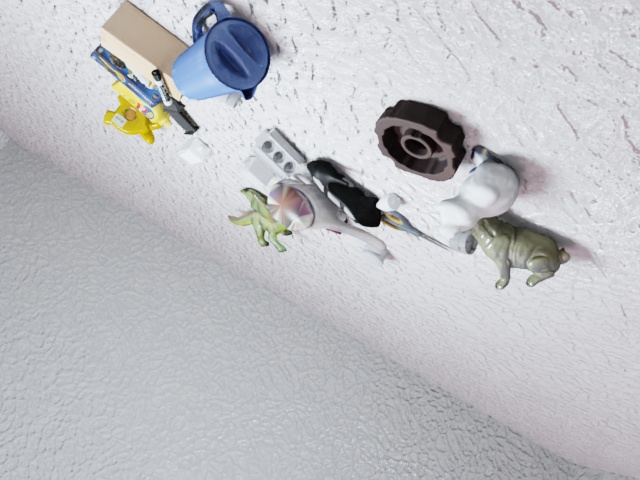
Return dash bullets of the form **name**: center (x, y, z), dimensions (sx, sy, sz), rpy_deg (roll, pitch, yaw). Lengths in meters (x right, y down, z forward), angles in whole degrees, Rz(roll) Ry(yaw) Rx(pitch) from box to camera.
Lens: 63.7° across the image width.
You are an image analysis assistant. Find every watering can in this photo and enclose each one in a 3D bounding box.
- **watering can**: center (0.004, -0.068, 1.358), dimensions (0.351, 0.102, 0.225), rpy_deg (37, -155, 25)

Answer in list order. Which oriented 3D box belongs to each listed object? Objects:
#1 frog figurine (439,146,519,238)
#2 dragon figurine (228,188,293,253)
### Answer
- **frog figurine**: center (0.288, -0.069, 0.939), dimensions (0.123, 0.162, 0.135), rpy_deg (27, 161, 6)
- **dragon figurine**: center (-0.210, -0.096, 1.825), dimensions (0.412, 0.124, 0.237), rpy_deg (18, 141, 29)
